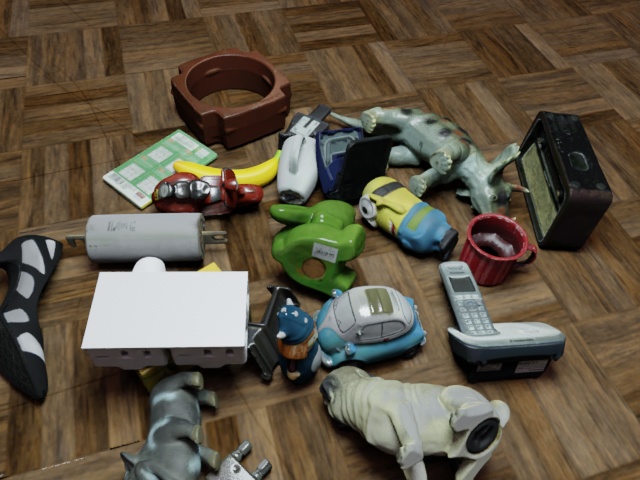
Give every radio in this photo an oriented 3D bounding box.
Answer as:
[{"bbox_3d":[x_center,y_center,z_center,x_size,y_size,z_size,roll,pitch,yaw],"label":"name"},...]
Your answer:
[{"bbox_3d":[0.412,-0.109,0.928,0.073,0.131,0.230,4,51,-3],"label":"radio"}]

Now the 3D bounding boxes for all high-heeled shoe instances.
[{"bbox_3d":[-0.398,0.100,0.769,0.145,0.086,0.249,-15,67,-53],"label":"high-heeled shoe"}]

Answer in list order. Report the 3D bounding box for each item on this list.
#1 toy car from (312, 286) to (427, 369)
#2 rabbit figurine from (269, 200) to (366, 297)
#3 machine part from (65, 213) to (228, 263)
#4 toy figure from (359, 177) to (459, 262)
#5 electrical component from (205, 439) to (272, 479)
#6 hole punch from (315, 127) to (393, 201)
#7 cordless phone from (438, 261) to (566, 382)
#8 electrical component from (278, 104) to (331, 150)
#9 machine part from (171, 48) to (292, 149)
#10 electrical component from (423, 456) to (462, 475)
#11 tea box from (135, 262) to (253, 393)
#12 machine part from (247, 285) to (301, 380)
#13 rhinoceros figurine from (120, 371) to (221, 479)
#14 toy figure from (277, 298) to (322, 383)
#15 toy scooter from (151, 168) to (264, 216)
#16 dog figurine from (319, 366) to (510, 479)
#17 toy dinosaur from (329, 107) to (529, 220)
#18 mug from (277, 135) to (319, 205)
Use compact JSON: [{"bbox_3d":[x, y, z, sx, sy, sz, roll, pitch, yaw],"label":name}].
[{"bbox_3d":[0.071,0.113,0.748,0.162,0.102,0.109,-6,53,-6],"label":"toy car"},{"bbox_3d":[-0.002,-0.003,0.850,0.159,0.121,0.170,8,33,11],"label":"rabbit figurine"},{"bbox_3d":[-0.267,-0.004,0.834,0.243,0.079,0.079,0,51,-5],"label":"machine part"},{"bbox_3d":[0.146,-0.036,0.887,0.180,0.082,0.089,31,45,25],"label":"toy figure"},{"bbox_3d":[-0.105,0.290,0.644,0.063,0.021,0.094,35,58,23],"label":"electrical component"},{"bbox_3d":[0.052,-0.134,0.929,0.142,0.115,0.092,-18,39,-41],"label":"hole punch"},{"bbox_3d":[0.251,0.104,0.781,0.147,0.088,0.184,-3,47,-6],"label":"cordless phone"},{"bbox_3d":[-0.022,-0.211,1.036,0.075,0.047,0.119,23,53,14],"label":"electrical component"},{"bbox_3d":[-0.173,-0.281,1.061,0.201,0.087,0.201,-27,58,-24],"label":"machine part"},{"bbox_3d":[0.158,0.244,0.682,0.078,0.045,0.102,0,52,-5],"label":"electrical component"},{"bbox_3d":[-0.189,0.119,0.747,0.170,0.068,0.098,-31,59,-24],"label":"tea box"},{"bbox_3d":[-0.068,0.120,0.758,0.039,0.084,0.139,-15,31,27],"label":"machine part"},{"bbox_3d":[-0.180,0.244,0.633,0.112,0.073,0.190,-9,45,7],"label":"rhinoceros figurine"},{"bbox_3d":[-0.028,0.132,0.691,0.058,0.154,0.064,-12,52,-9],"label":"toy figure"},{"bbox_3d":[-0.182,-0.076,0.862,0.184,0.135,0.075,-3,87,-9],"label":"toy scooter"},{"bbox_3d":[0.108,0.199,0.658,0.172,0.121,0.191,-11,27,-22],"label":"dog figurine"},{"bbox_3d":[0.205,-0.173,0.984,0.192,0.131,0.405,-17,48,-33],"label":"toy dinosaur"},{"bbox_3d":[-0.036,-0.122,0.933,0.081,0.109,0.107,11,64,2],"label":"mug"}]
